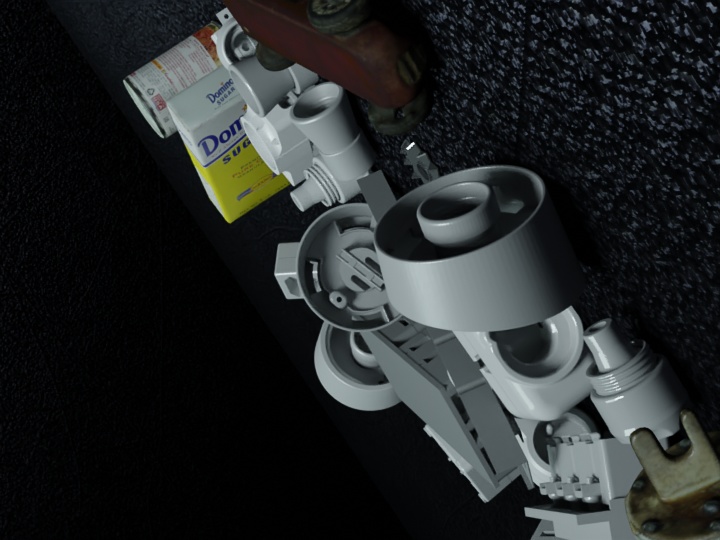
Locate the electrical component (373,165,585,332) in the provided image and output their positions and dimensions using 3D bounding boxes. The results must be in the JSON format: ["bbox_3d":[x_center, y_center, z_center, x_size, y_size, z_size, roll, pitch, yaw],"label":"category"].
[{"bbox_3d":[0.058,-0.009,0.547,0.099,0.099,0.064,39,155,58],"label":"electrical component"}]

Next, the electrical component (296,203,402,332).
[{"bbox_3d":[0.000,0.000,0.849,0.099,0.099,0.064,54,176,4],"label":"electrical component"}]

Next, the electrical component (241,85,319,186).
[{"bbox_3d":[-0.057,-0.114,0.859,0.050,0.056,0.089,51,169,24],"label":"electrical component"}]

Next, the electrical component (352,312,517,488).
[{"bbox_3d":[0.072,0.087,0.900,0.105,0.060,0.186,60,169,-26],"label":"electrical component"}]

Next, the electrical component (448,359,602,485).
[{"bbox_3d":[0.113,0.099,0.762,0.138,0.052,0.073,50,169,25],"label":"electrical component"}]

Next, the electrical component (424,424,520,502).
[{"bbox_3d":[0.111,0.161,0.980,0.061,0.061,0.096,48,176,38],"label":"electrical component"}]

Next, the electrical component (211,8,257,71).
[{"bbox_3d":[-0.089,-0.175,0.841,0.066,0.048,0.055,57,178,-13],"label":"electrical component"}]

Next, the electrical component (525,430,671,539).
[{"bbox_3d":[0.148,0.127,0.638,0.121,0.079,0.063,113,151,-79],"label":"electrical component"}]

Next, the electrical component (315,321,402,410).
[{"bbox_3d":[0.010,0.074,1.031,0.108,0.108,0.060,52,164,18],"label":"electrical component"}]

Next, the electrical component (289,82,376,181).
[{"bbox_3d":[-0.016,-0.096,0.771,0.044,0.044,0.065,42,169,53],"label":"electrical component"}]

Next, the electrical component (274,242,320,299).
[{"bbox_3d":[-0.035,-0.017,1.057,0.047,0.083,0.075,69,-159,-55],"label":"electrical component"}]

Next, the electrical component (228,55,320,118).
[{"bbox_3d":[-0.061,-0.143,0.779,0.045,0.055,0.045,53,170,13],"label":"electrical component"}]

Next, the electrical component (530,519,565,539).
[{"bbox_3d":[0.186,0.240,0.747,0.089,0.061,0.150,-13,116,43],"label":"electrical component"}]

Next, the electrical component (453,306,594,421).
[{"bbox_3d":[0.097,0.041,0.641,0.095,0.054,0.059,55,170,1],"label":"electrical component"}]

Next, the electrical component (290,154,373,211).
[{"bbox_3d":[-0.024,-0.069,0.830,0.048,0.062,0.048,53,170,14],"label":"electrical component"}]

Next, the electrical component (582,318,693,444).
[{"bbox_3d":[0.135,0.054,0.539,0.062,0.043,0.043,58,170,-7],"label":"electrical component"}]
